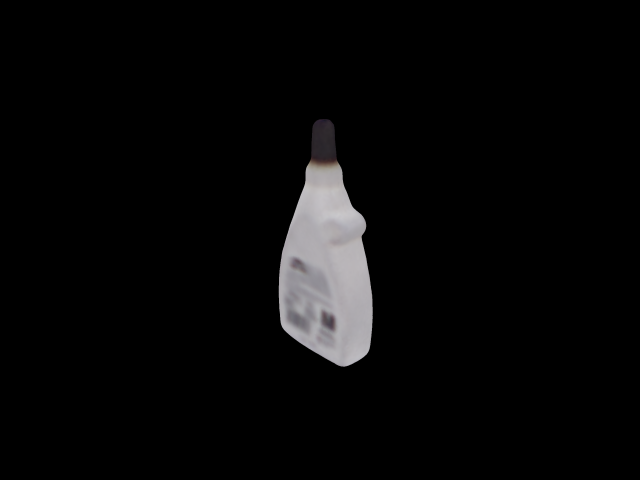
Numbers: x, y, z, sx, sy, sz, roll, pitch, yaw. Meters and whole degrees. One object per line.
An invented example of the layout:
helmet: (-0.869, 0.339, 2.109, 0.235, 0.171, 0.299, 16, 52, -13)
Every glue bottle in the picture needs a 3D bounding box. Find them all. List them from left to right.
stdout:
glue bottle: (0.004, 0.001, 0.400, 0.037, 0.173, 0.077, -25, 37, -38)
